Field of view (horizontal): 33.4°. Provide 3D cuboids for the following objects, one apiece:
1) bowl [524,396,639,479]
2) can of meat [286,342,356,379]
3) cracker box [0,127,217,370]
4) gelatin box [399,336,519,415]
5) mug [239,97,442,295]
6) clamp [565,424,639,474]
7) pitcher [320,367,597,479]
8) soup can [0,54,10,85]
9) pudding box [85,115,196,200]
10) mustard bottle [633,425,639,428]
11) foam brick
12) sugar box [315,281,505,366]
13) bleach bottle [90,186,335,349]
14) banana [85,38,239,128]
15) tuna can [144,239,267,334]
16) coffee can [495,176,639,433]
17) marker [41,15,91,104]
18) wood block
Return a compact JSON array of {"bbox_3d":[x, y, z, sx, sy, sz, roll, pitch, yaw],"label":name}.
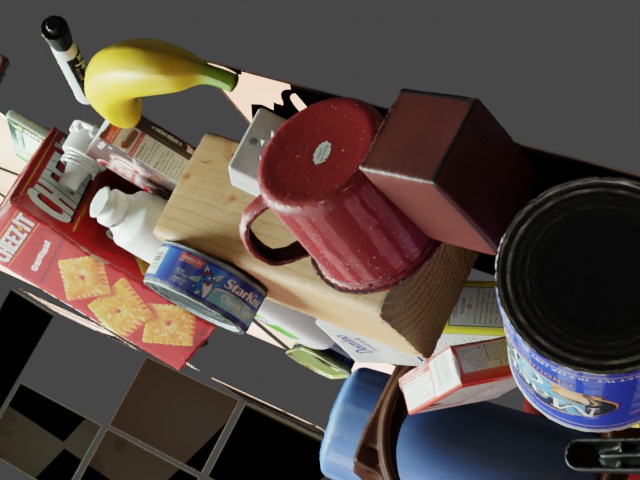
[{"bbox_3d":[0.262,0.196,1.046,0.162,0.055,0.162,26,167,6],"label":"bowl"},{"bbox_3d":[0.016,0.087,1.052,0.057,0.084,0.102,29,167,-7],"label":"can of meat"},{"bbox_3d":[-0.192,0.004,1.001,0.213,0.072,0.164,35,-156,-16],"label":"cracker box"},{"bbox_3d":[0.105,0.091,0.729,0.073,0.030,0.089,-8,161,-22],"label":"gelatin box"},{"bbox_3d":[0.006,-0.023,0.619,0.117,0.093,0.081,-25,137,16],"label":"mug"},{"bbox_3d":[0.282,0.149,0.736,0.210,0.036,0.165,10,160,-8],"label":"clamp"},{"bbox_3d":[0.132,0.191,0.962,0.243,0.149,0.145,18,137,13],"label":"pitcher"},{"bbox_3d":[-0.310,-0.148,0.850,0.102,0.068,0.069,37,164,-31],"label":"soup can"},{"bbox_3d":[-0.142,-0.068,0.881,0.090,0.039,0.114,31,167,-14],"label":"pudding box"},{"bbox_3d":[0.213,0.088,0.729,0.096,0.058,0.191,8,161,20],"label":"mustard bottle"},{"bbox_3d":[0.070,-0.036,0.561,0.051,0.053,0.078,15,161,44],"label":"foam brick"},{"bbox_3d":[0.095,0.064,0.803,0.176,0.048,0.093,3,156,27],"label":"sugar box"},{"bbox_3d":[-0.091,0.018,0.935,0.250,0.068,0.103,29,174,-33],"label":"bleach bottle"},{"bbox_3d":[-0.125,-0.103,0.720,0.069,0.037,0.198,36,164,-24],"label":"banana"},{"bbox_3d":[-0.083,0.035,0.771,0.086,0.033,0.086,26,168,6],"label":"tuna can"},{"bbox_3d":[0.150,0.040,0.577,0.103,0.102,0.140,23,166,20],"label":"coffee can"},{"bbox_3d":[-0.179,-0.129,0.768,0.020,0.020,0.121,26,167,5],"label":"marker"},{"bbox_3d":[-0.005,0.001,0.766,0.206,0.090,0.090,18,165,34],"label":"wood block"}]
